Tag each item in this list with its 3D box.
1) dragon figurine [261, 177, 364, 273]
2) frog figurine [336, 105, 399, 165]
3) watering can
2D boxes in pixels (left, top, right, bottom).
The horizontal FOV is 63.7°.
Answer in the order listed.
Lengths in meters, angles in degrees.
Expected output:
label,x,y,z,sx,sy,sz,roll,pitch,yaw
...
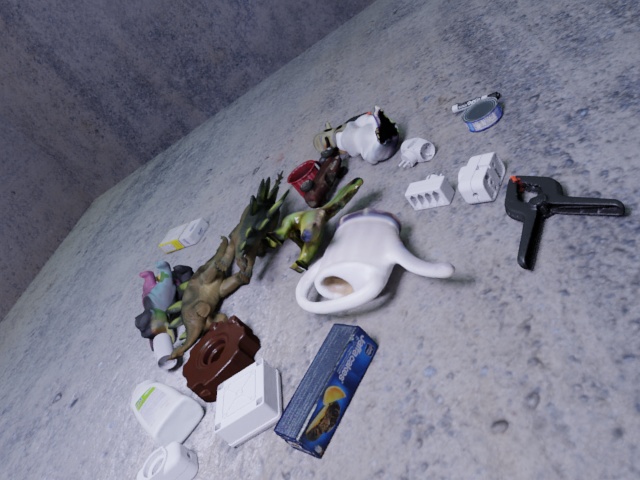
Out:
label,x,y,z,sx,sy,sz,roll,pitch,yaw
dragon figurine,0.003,-0.056,1.105,0.122,0.246,0.406,43,-19,-6
frog figurine,0.122,-0.258,1.339,0.123,0.139,0.157,-5,-15,-41
watering can,0.100,0.033,0.940,0.344,0.102,0.230,-19,33,36
